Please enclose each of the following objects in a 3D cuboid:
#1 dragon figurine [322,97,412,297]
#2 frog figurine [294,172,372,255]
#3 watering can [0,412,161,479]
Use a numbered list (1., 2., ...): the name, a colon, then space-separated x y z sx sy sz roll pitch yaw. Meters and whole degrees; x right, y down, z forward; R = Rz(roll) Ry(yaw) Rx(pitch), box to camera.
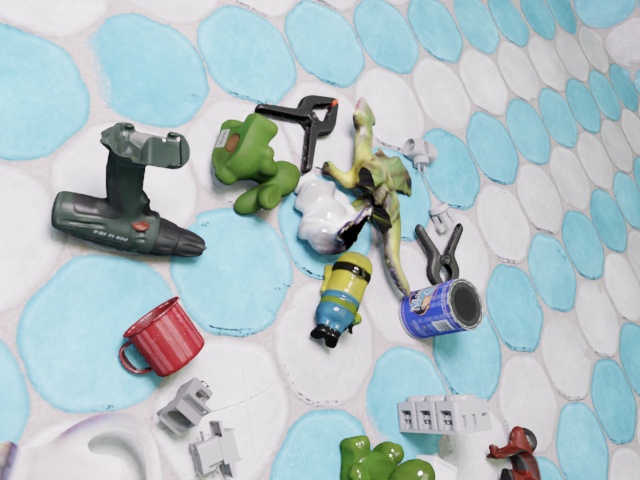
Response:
1. dragon figurine: 0.147 -0.106 1.110 0.246 0.121 0.408 -34 102 -47
2. frog figurine: 0.003 -0.050 0.995 0.161 0.120 0.139 33 58 22
3. watering can: -0.310 0.372 0.583 0.223 0.102 0.355 24 61 -26
